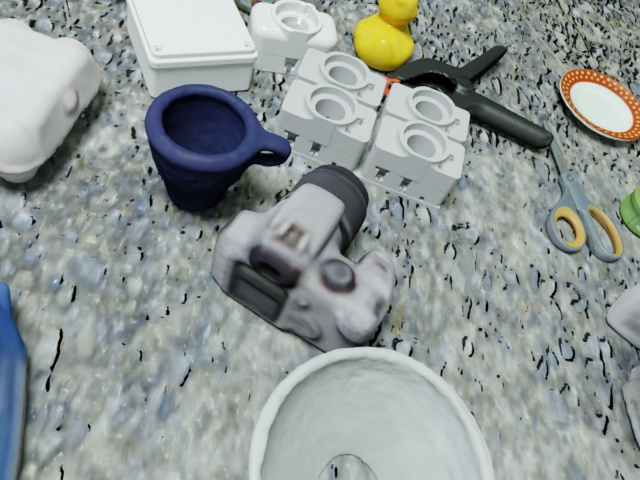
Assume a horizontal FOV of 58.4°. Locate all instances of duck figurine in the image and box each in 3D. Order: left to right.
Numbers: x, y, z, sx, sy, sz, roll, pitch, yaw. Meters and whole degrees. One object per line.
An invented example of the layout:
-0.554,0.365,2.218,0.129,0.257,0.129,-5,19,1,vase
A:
0.086,-0.262,0.684,0.077,0.086,0.104,22,53,-3,duck figurine

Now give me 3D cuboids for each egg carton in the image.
-0.258,-0.120,0.486,0.107,0.069,0.150,18,54,-6,egg carton

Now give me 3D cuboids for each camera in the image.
0.004,0.002,0.472,0.143,0.100,0.137,32,54,4,camera

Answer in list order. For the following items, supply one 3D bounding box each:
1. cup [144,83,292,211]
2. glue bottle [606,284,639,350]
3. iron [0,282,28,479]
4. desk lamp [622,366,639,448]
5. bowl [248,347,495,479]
-0.089,-0.067,0.491,0.118,0.095,0.091,10,55,-12,cup
0.340,0.049,0.507,0.078,0.173,0.037,40,55,10,glue bottle
-0.226,0.120,0.292,0.119,0.141,0.258,-2,58,-20,iron
0.337,0.106,0.442,0.203,0.213,0.118,10,55,-11,desk lamp
0.028,0.163,0.389,0.168,0.074,0.167,9,55,-13,bowl
